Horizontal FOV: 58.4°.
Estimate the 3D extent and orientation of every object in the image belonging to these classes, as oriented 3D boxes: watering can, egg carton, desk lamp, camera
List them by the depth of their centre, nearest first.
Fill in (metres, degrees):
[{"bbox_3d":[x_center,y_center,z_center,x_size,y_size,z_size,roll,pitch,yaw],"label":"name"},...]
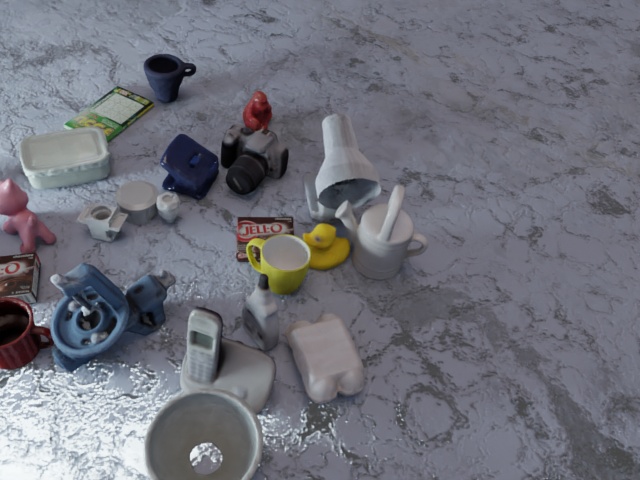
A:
[{"bbox_3d":[0.009,0.195,0.950,0.107,0.069,0.150,-12,54,-19],"label":"egg carton"},{"bbox_3d":[0.115,-0.021,1.065,0.173,0.194,0.101,2,51,-8],"label":"watering can"},{"bbox_3d":[0.034,-0.125,1.124,0.118,0.213,0.203,-4,52,-13],"label":"desk lamp"},{"bbox_3d":[-0.153,-0.171,1.204,0.143,0.101,0.137,24,51,10],"label":"camera"}]

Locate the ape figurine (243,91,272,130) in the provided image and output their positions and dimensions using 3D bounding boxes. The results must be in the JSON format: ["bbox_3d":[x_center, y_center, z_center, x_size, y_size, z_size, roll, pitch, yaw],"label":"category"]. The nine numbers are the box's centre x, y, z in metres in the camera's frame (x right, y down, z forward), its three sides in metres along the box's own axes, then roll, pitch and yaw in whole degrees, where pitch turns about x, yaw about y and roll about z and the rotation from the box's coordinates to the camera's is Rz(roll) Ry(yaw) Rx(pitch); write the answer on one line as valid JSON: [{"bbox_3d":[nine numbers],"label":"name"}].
[{"bbox_3d":[-0.141,-0.300,1.317,0.078,0.092,0.076,-33,62,-30],"label":"ape figurine"}]

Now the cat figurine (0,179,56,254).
[{"bbox_3d":[-0.545,-0.055,1.030,0.127,0.118,0.067,37,55,20],"label":"cat figurine"}]

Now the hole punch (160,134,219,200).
[{"bbox_3d":[-0.264,-0.153,1.176,0.101,0.091,0.109,16,50,4],"label":"hole punch"}]

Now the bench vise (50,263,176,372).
[{"bbox_3d":[-0.331,0.086,0.884,0.121,0.220,0.208,28,52,14],"label":"bench vise"}]

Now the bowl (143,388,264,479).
[{"bbox_3d":[-0.166,0.305,0.826,0.167,0.075,0.167,5,50,-6],"label":"bowl"}]

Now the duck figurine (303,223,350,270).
[{"bbox_3d":[0.010,0.004,1.097,0.105,0.086,0.077,-5,52,-13],"label":"duck figurine"}]

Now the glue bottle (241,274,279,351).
[{"bbox_3d":[-0.094,0.110,0.935,0.037,0.173,0.078,-29,61,-28],"label":"glue bottle"}]

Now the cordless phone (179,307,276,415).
[{"bbox_3d":[-0.138,0.179,0.863,0.147,0.185,0.094,15,50,3],"label":"cordless phone"}]

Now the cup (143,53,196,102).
[{"bbox_3d":[-0.348,-0.374,1.341,0.118,0.095,0.091,-9,53,-16],"label":"cup"}]
